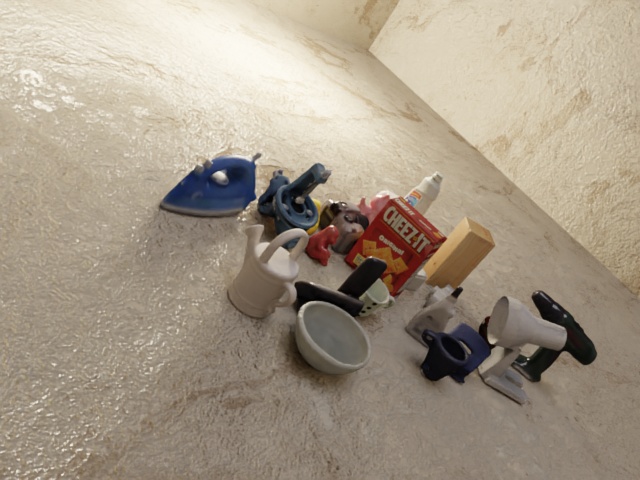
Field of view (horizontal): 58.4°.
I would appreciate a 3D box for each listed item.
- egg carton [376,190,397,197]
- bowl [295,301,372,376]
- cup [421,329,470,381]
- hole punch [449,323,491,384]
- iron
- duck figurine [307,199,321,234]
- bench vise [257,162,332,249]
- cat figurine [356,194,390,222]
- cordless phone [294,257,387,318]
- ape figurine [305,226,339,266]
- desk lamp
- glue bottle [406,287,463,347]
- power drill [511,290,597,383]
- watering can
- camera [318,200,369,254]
[{"bbox_3d":[0.241,-0.094,1.838,0.150,0.069,0.107,29,28,-13],"label":"egg carton"},{"bbox_3d":[0.013,0.202,1.110,0.168,0.074,0.167,27,29,-16],"label":"bowl"},{"bbox_3d":[0.259,0.261,1.275,0.117,0.095,0.092,37,27,3],"label":"cup"},{"bbox_3d":[0.337,0.266,1.360,0.108,0.091,0.101,46,29,20],"label":"hole punch"},{"bbox_3d":[-0.234,-0.137,1.288,0.118,0.141,0.259,45,29,17],"label":"iron"},{"bbox_3d":[-0.027,-0.069,1.476,0.077,0.086,0.105,45,29,17],"label":"duck figurine"},{"bbox_3d":[-0.066,-0.117,1.363,0.122,0.219,0.207,-5,48,-52],"label":"bench vise"},{"bbox_3d":[0.158,-0.100,1.700,0.128,0.117,0.067,10,37,-40],"label":"cat figurine"},{"bbox_3d":[0.043,0.088,1.202,0.148,0.185,0.094,20,31,-27],"label":"cordless phone"},{"bbox_3d":[0.013,0.005,1.400,0.076,0.092,0.078,37,27,2],"label":"ape figurine"},{"bbox_3d":[0.477,0.259,1.395,0.203,0.213,0.118,31,28,-9],"label":"desk lamp"},{"bbox_3d":[0.281,0.173,1.353,0.078,0.173,0.037,39,27,6],"label":"glue bottle"},{"bbox_3d":[0.600,0.270,1.523,0.229,0.208,0.076,38,27,5],"label":"power drill"},{"bbox_3d":[-0.096,0.046,1.102,0.172,0.194,0.101,41,28,9],"label":"watering can"},{"bbox_3d":[0.080,-0.042,1.541,0.137,0.100,0.143,8,38,-42],"label":"camera"}]
